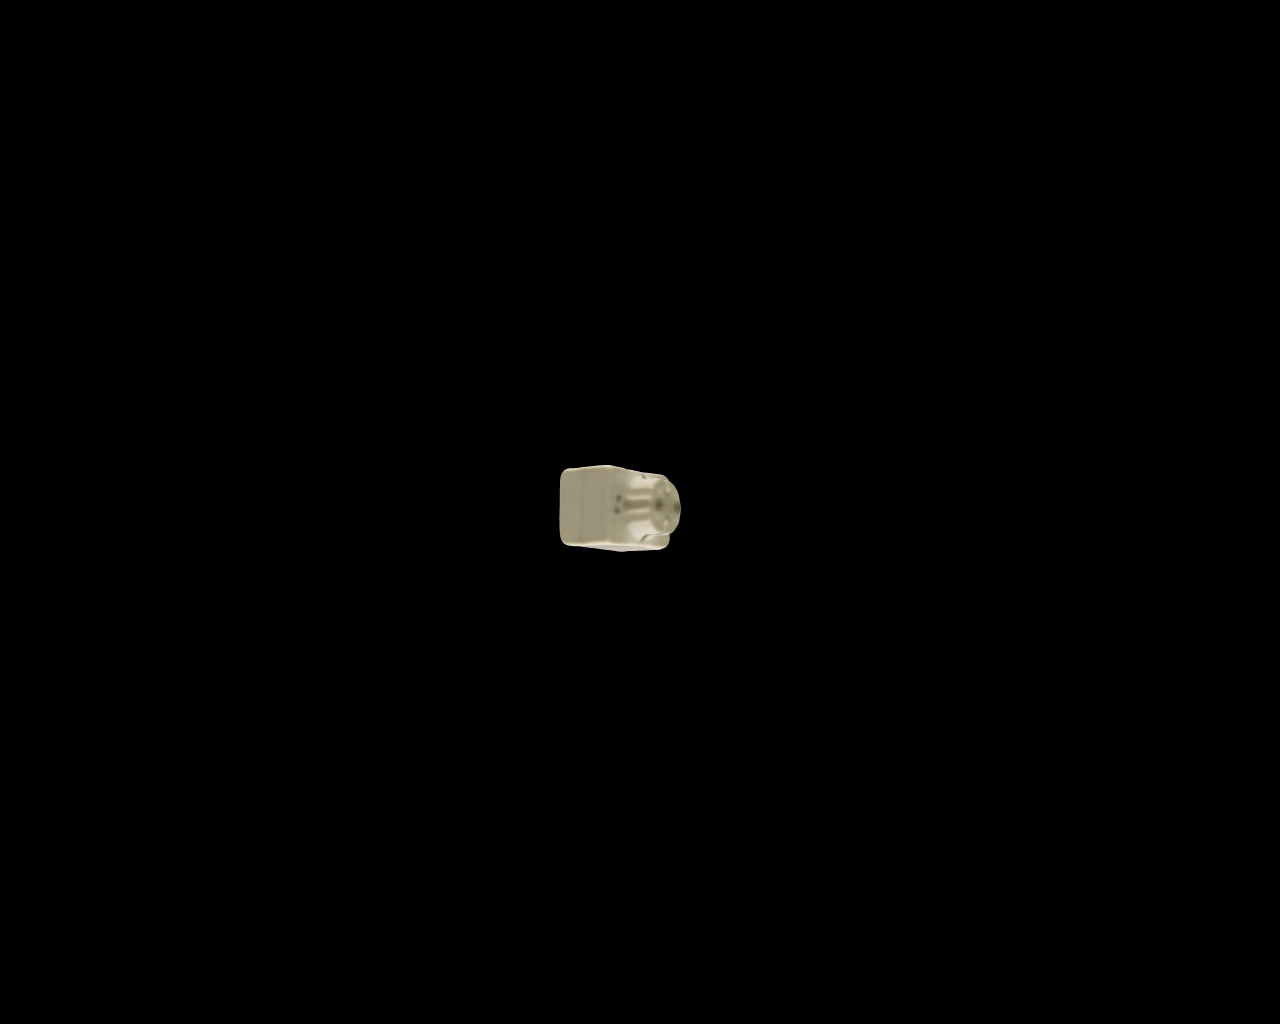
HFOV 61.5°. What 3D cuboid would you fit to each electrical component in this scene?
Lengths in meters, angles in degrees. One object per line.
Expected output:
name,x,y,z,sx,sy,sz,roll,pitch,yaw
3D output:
electrical component,0.001,-0.003,0.650,0.076,0.047,0.066,-5,-8,35
